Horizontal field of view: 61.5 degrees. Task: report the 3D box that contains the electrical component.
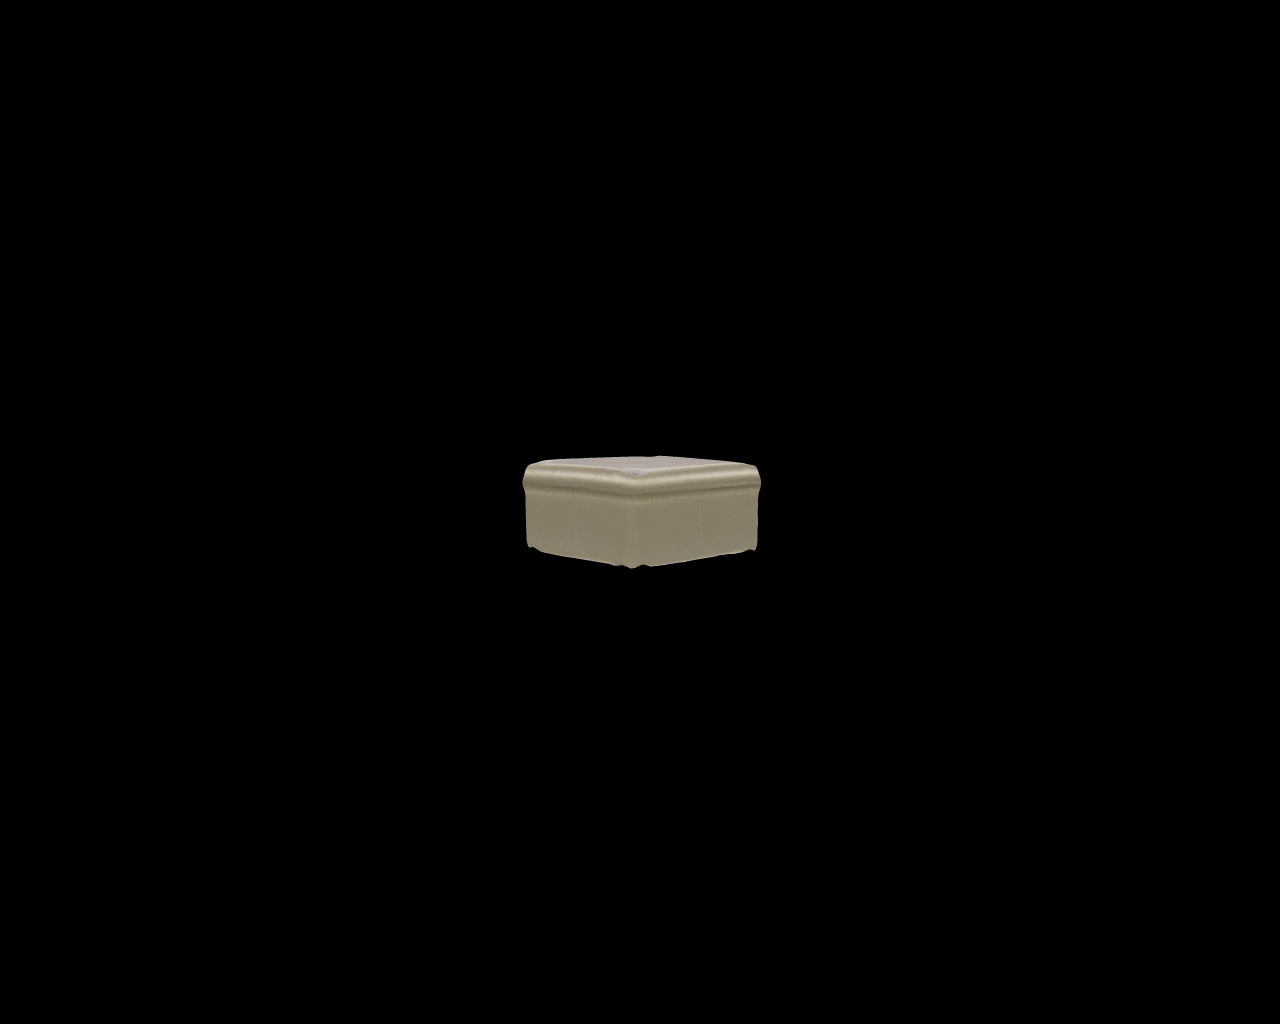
[{"bbox_3d":[0.001,-0.003,0.650,0.109,0.056,0.109,-5,8,-40],"label":"electrical component"}]
